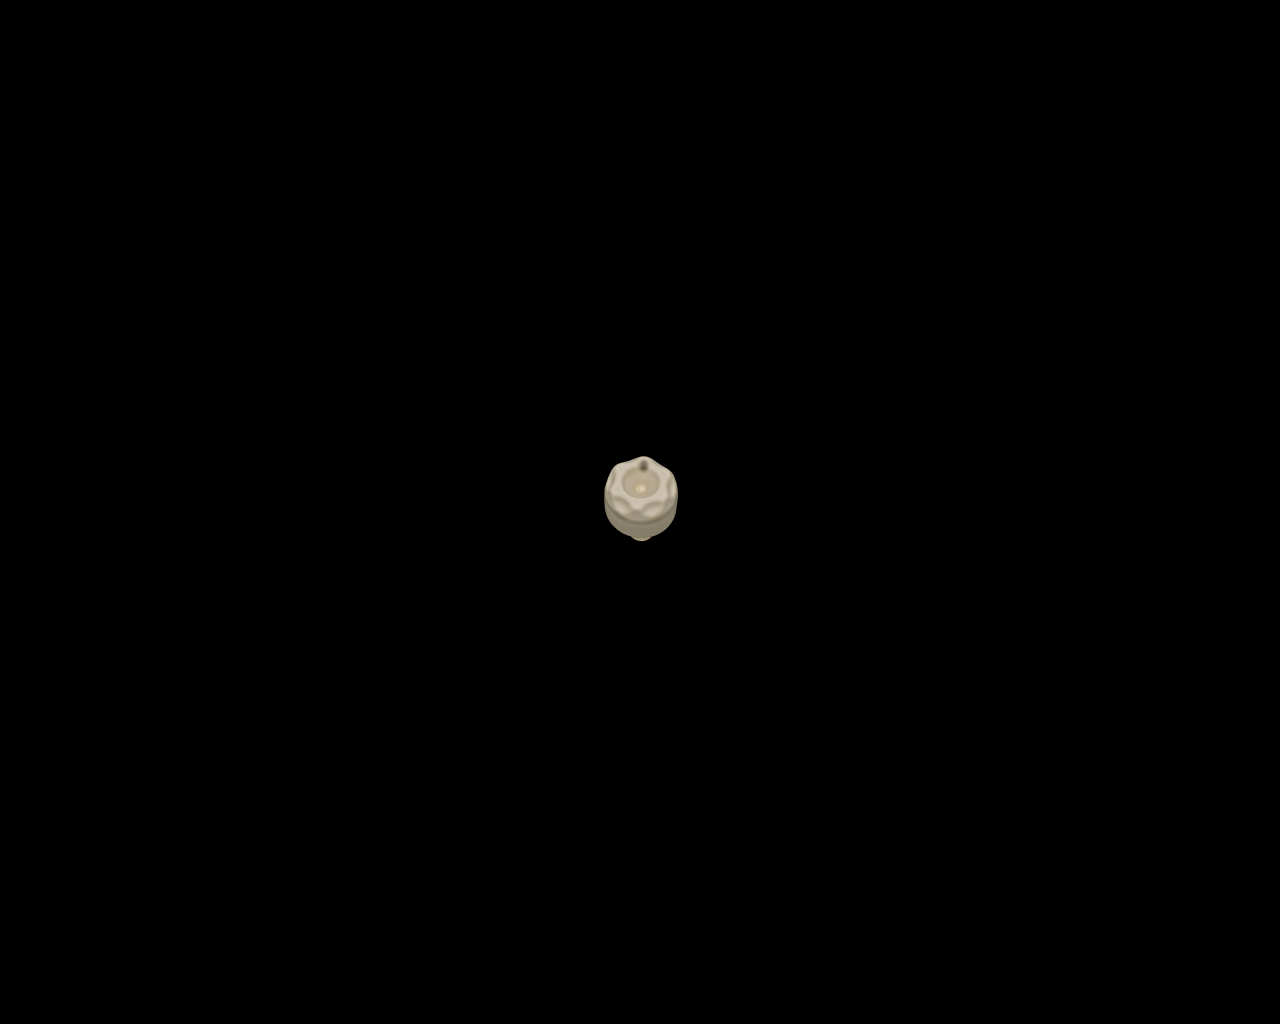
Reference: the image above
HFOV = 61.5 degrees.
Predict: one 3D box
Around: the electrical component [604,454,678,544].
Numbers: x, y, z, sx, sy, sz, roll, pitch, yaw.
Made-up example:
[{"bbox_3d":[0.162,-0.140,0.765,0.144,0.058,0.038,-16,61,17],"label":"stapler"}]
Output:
[{"bbox_3d":[0.001,-0.003,0.650,0.043,0.043,0.062,0,-31,0],"label":"electrical component"}]
